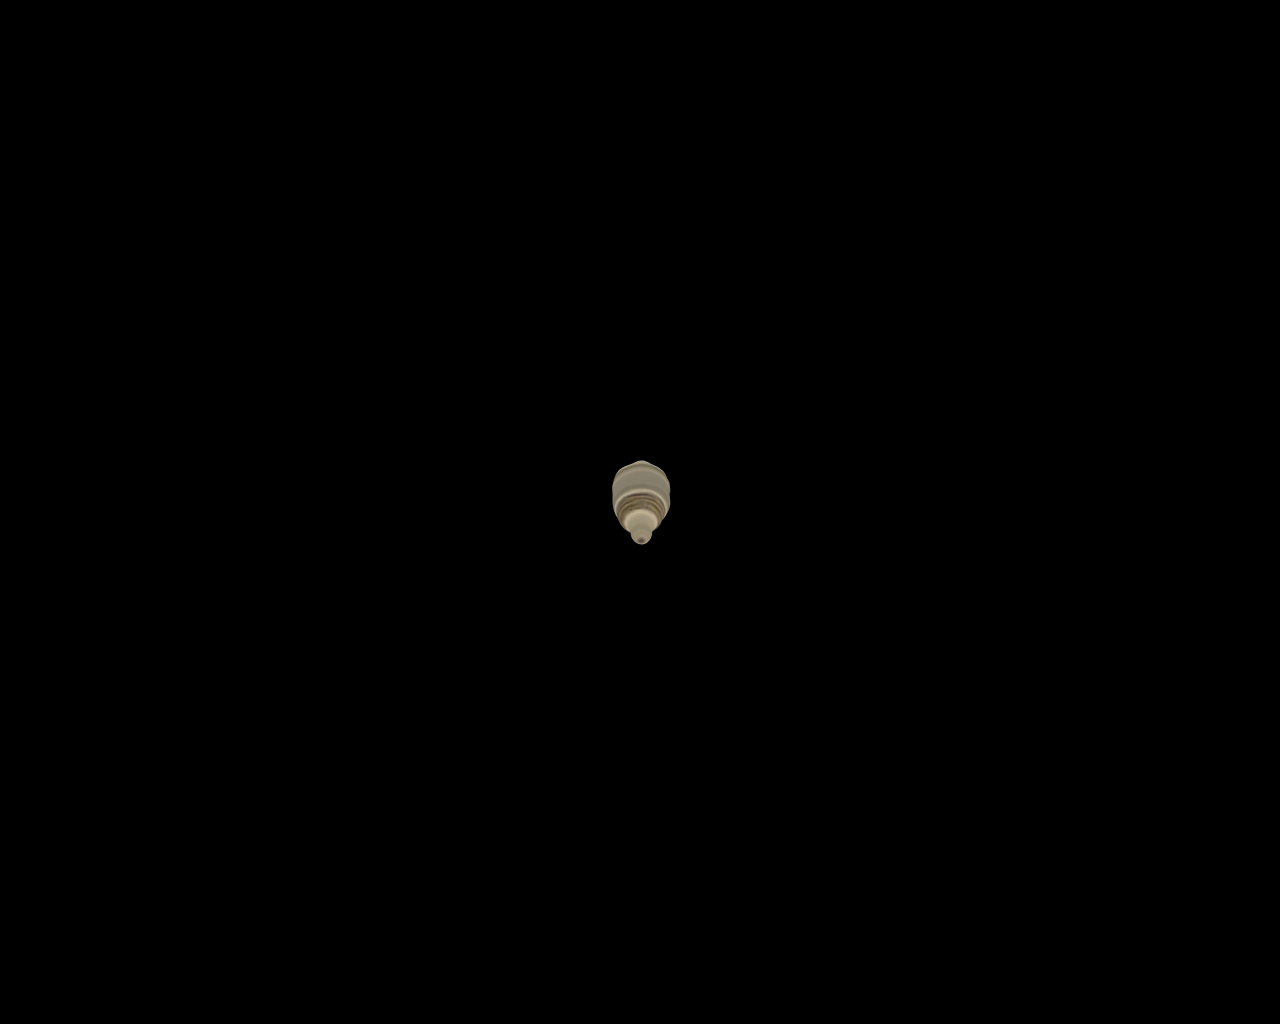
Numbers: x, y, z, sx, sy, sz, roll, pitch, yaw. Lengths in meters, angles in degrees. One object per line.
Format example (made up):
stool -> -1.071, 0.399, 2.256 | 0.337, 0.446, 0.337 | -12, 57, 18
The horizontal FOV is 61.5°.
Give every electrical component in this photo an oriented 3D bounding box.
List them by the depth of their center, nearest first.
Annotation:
electrical component -> 0.001, -0.003, 0.650 | 0.035, 0.035, 0.061 | 0, 40, 0
